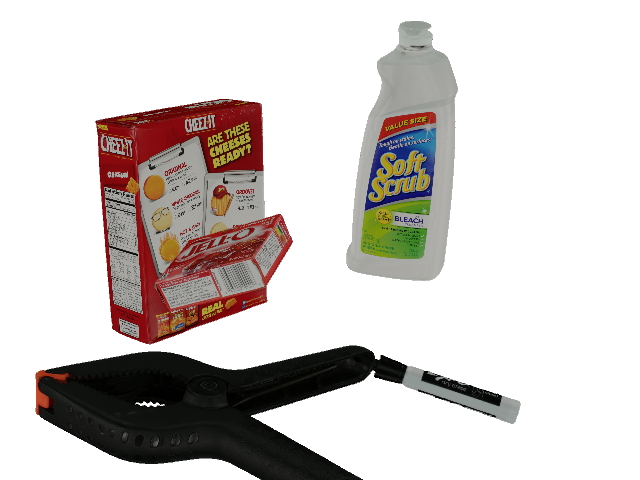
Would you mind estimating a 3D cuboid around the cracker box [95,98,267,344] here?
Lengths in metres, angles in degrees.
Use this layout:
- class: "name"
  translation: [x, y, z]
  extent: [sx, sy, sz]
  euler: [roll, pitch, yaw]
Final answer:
- class: "cracker box"
  translation: [-0.134, -0.024, 1.060]
  extent: [0.072, 0.214, 0.163]
  euler: [12, 21, 41]

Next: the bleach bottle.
- class: "bleach bottle"
  translation: [0.078, -0.086, 1.032]
  extent: [0.103, 0.251, 0.068]
  euler: [8, 28, 14]

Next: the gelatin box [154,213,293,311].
- class: "gelatin box"
  translation: [-0.074, 0.016, 0.820]
  extent: [0.089, 0.030, 0.073]
  euler: [-15, 22, 24]

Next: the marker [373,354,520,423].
- class: "marker"
  translation: [0.097, 0.117, 0.843]
  extent: [0.121, 0.020, 0.020]
  euler: [18, 2, 6]

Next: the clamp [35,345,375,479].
- class: "clamp"
  translation: [-0.061, 0.097, 0.635]
  extent: [0.210, 0.036, 0.164]
  euler: [9, 23, 5]
